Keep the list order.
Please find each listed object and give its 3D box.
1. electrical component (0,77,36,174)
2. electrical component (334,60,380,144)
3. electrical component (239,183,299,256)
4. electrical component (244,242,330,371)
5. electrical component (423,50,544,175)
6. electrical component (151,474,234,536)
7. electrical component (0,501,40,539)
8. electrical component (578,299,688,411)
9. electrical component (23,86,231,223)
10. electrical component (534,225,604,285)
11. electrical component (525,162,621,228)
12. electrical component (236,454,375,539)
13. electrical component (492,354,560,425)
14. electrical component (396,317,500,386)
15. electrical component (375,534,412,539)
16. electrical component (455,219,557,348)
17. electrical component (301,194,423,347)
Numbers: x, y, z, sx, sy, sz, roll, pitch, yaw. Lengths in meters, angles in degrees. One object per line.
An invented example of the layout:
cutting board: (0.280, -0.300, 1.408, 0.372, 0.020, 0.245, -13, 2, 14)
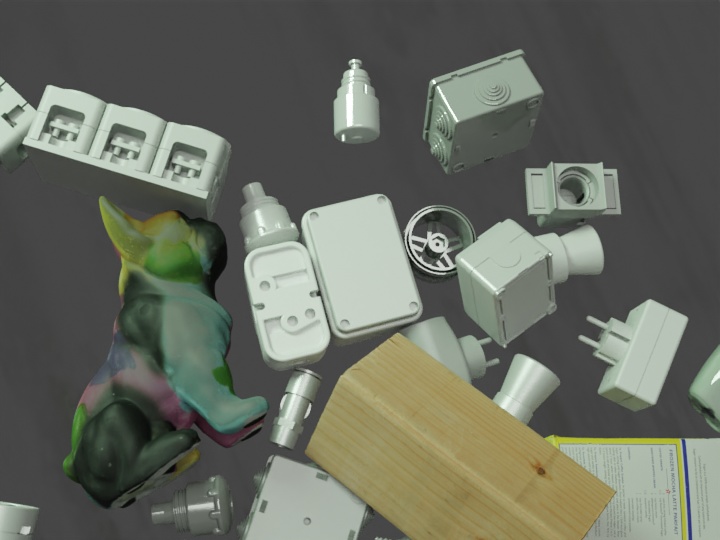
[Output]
electrical component: (-0.315, -0.130, 0.906, 0.089, 0.050, 0.055, 43, 74, 6)
electrical component: (-0.003, -0.148, 0.951, 0.040, 0.040, 0.078, 0, 75, -6)
electrical component: (-0.082, -0.044, 0.913, 0.048, 0.048, 0.062, -18, 71, -11)
electrical component: (-0.061, 0.032, 0.886, 0.054, 0.059, 0.095, -13, 77, -10)
electrical component: (0.107, -0.134, 0.931, 0.100, 0.099, 0.048, -20, 65, -11)
electrical component: (-0.132, 0.188, 0.845, 0.062, 0.048, 0.048, -8, 76, -1)
electrical component: (-0.277, 0.201, 0.819, 0.055, 0.055, 0.047, 9, 78, -4)
electrical component: (0.224, 0.065, 0.916, 0.076, 0.047, 0.083, 26, 74, 1)
electrical component: (-0.188, -0.094, 0.890, 0.150, 0.089, 0.061, 17, 74, -2)
electrical component: (0.177, -0.012, 0.933, 0.055, 0.045, 0.045, -13, 77, -9)
electrical component: (0.182, -0.064, 0.937, 0.081, 0.063, 0.042, 0, 75, -6)
electrical component: (-0.043, 0.199, 0.848, 0.100, 0.048, 0.099, 19, 73, -1)
electrical component: (0.132, 0.109, 0.898, 0.044, 0.044, 0.065, 34, 79, 3)
electrical component: (0.079, 0.077, 0.898, 0.079, 0.043, 0.077, -15, 79, -19)
electrical component: (0.050, 0.242, 0.840, 0.061, 0.061, 0.096, -37, 82, -14)
electrical component: (0.121, 0.013, 0.902, 0.062, 0.096, 0.061, -35, 53, -14)
electrical component: (0.000, 0.000, 0.903, 0.078, 0.057, 0.113, -14, 77, -10)
